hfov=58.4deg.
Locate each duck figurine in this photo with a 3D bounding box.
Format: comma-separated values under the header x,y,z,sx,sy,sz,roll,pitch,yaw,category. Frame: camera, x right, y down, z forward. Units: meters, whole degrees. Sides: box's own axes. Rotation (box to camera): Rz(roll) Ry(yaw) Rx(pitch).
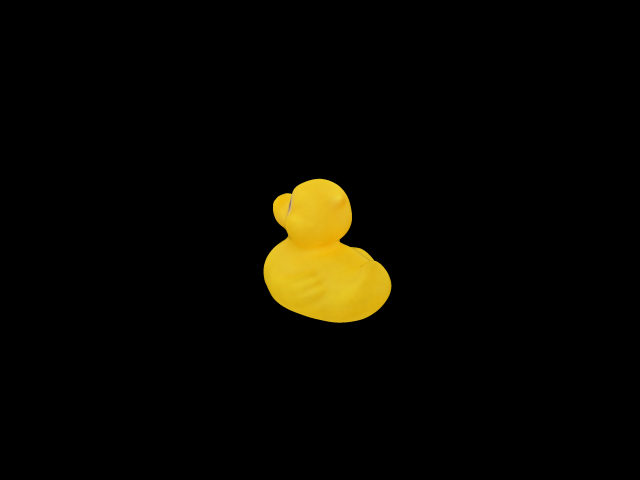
x,y,z,sx,sy,sz,roll,pitch,yaw,category
0.004,0.001,0.400,0.104,0.086,0.078,25,37,39,duck figurine
